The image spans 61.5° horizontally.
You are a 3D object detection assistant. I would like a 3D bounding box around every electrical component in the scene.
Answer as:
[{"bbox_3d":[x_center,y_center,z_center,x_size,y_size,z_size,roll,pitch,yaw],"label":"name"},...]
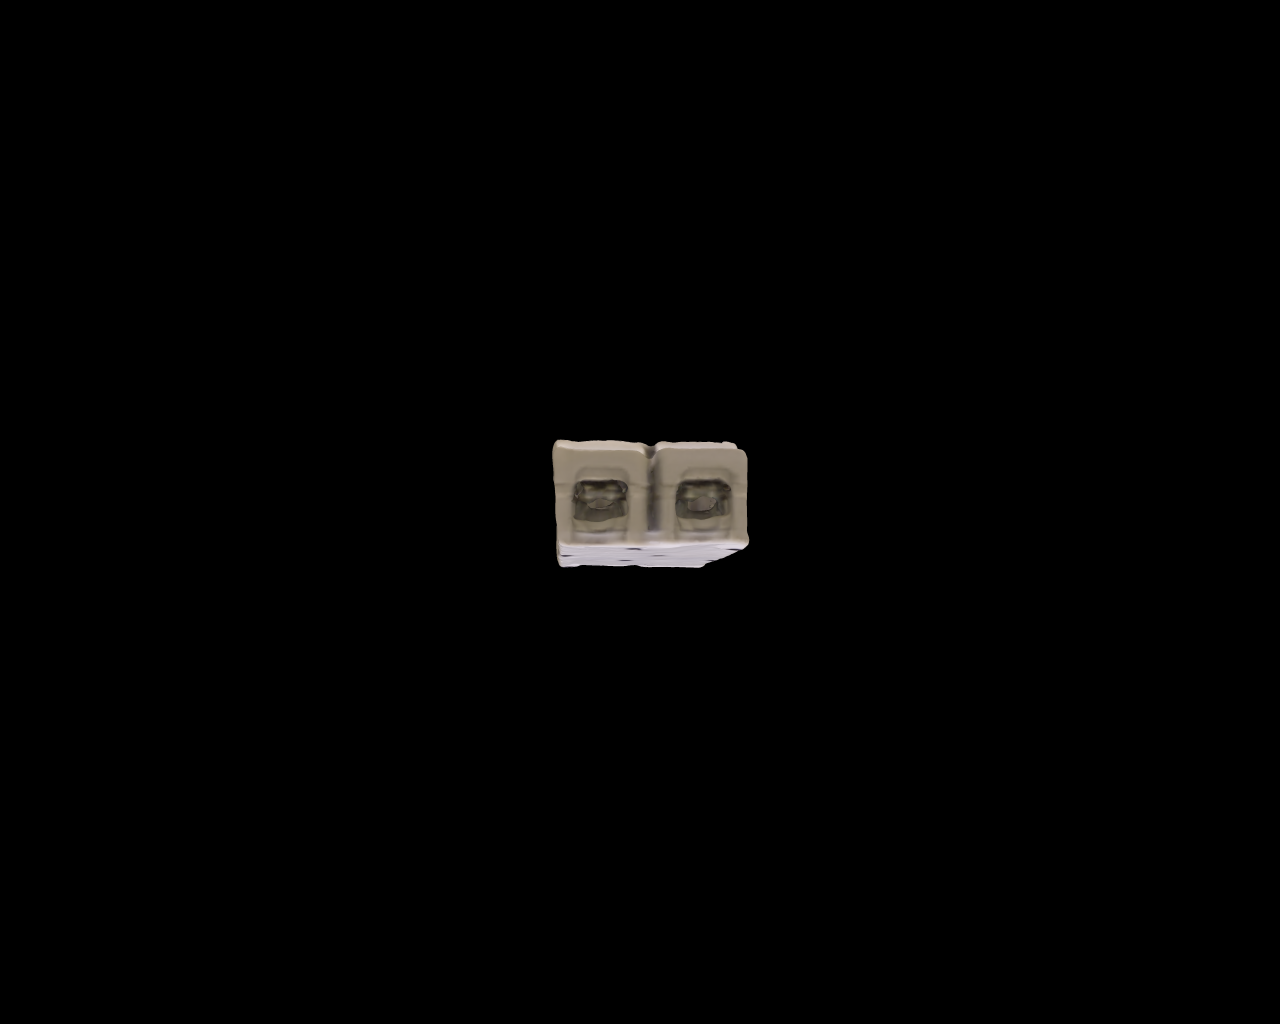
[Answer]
[{"bbox_3d":[0.001,-0.003,0.650,0.105,0.060,0.186,0,-7,-4],"label":"electrical component"}]
